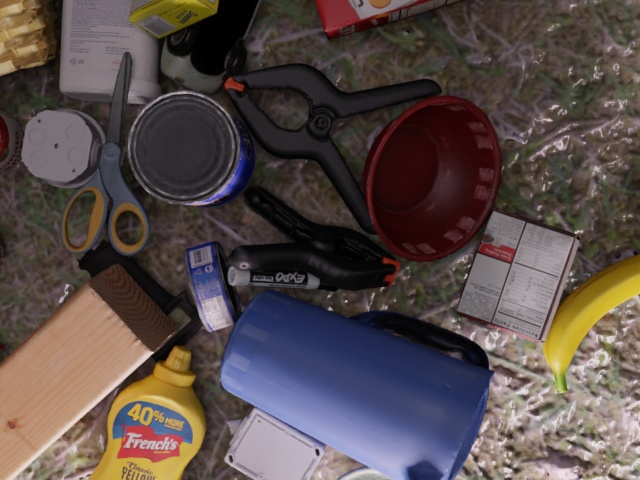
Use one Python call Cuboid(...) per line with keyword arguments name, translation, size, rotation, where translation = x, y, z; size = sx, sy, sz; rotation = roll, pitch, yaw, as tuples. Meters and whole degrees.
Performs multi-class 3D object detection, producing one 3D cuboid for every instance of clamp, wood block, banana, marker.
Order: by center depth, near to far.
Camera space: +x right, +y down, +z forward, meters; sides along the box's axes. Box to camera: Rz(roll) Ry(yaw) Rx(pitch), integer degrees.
Cuboid(name="wood block", translation=(-0.249, 0.128, 1.031), size=(0.206, 0.090, 0.091), rotation=(-41, 93, 14))
Cuboid(name="marker", translation=(-0.032, 0.038, 1.036), size=(0.120, 0.020, 0.020), rotation=(5, 91, -30))
Cuboid(name="clamp", translation=(-0.007, 0.001, 1.049), size=(0.171, 0.120, 0.039), rotation=(15, 133, -16))
Cuboid(name="clamp", translation=(0.002, -0.104, 1.051), size=(0.210, 0.036, 0.164), rotation=(15, 92, -9))
Cuboid(name="banana", translation=(0.288, 0.062, 1.054), size=(0.198, 0.037, 0.069), rotation=(-42, 107, 4))

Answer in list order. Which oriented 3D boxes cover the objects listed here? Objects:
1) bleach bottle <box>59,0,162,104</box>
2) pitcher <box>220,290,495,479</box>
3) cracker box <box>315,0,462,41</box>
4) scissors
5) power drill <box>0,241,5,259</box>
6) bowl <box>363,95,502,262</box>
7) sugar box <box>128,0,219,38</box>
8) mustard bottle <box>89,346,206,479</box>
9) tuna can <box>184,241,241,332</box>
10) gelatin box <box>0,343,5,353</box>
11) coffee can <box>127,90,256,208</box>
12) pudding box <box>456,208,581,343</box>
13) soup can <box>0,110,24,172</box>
Cuboid(name="bleach bottle", translation=(-0.201, -0.265, 1.060), size=(0.102, 0.068, 0.251), rotation=(4, 89, 1))
Cuboid(name="pitcher", translation=(0.038, 0.133, 1.015), size=(0.243, 0.149, 0.145), rotation=(23, 94, 14))
Cuboid(name="cracker box", translation=(0.085, -0.305, 1.040), size=(0.214, 0.072, 0.164), rotation=(-17, 89, 4))
Cuboid(name="scissors", translation=(-0.186, -0.070, 1.031), size=(0.096, 0.016, 0.202), rotation=(26, 100, -6))
Cuboid(name="power drill", translation=(-0.393, 0.021, 1.009), size=(0.184, 0.187, 0.057), rotation=(-22, 91, 1))
Cuboid(name="bowl", translation=(0.097, -0.063, 1.028), size=(0.161, 0.055, 0.162), rotation=(-11, 110, -31))
Cuboid(name="sugar box", translation=(-0.127, -0.288, 1.015), size=(0.094, 0.048, 0.176), rotation=(-10, 63, 44))
Cuboid(name="mustard bottle", translation=(-0.166, 0.196, 1.058), size=(0.096, 0.058, 0.192), rotation=(19, 95, 0))
Cuboid(name="tuna can", translation=(-0.104, 0.045, 1.046), size=(0.034, 0.086, 0.086), rotation=(-16, 90, 1))
Cuboid(name="gelatin box", translation=(-0.379, 0.124, 1.088), size=(0.073, 0.030, 0.089), rotation=(36, 93, 1))
Cuboid(name="coffee can", translation=(-0.118, -0.083, 1.017), size=(0.103, 0.140, 0.103), rotation=(0, 91, 3))
Cuboid(name="pudding box", translation=(0.194, 0.035, 1.045), size=(0.090, 0.039, 0.113), rotation=(20, 93, 18))
Cuboid(name="soup can", translation=(-0.338, -0.100, 1.047), size=(0.068, 0.102, 0.068), rotation=(0, 91, 2))
